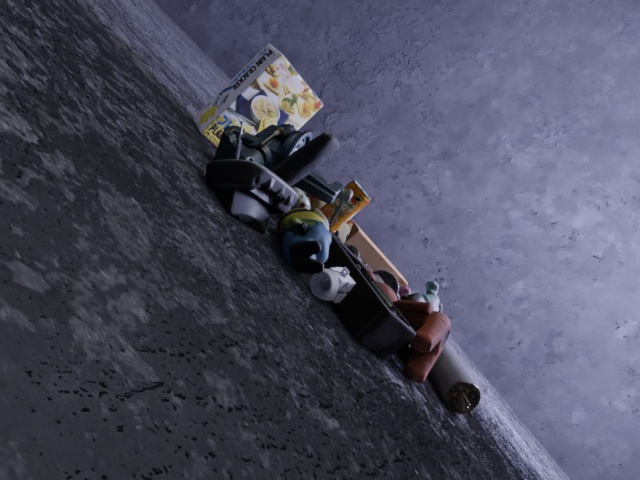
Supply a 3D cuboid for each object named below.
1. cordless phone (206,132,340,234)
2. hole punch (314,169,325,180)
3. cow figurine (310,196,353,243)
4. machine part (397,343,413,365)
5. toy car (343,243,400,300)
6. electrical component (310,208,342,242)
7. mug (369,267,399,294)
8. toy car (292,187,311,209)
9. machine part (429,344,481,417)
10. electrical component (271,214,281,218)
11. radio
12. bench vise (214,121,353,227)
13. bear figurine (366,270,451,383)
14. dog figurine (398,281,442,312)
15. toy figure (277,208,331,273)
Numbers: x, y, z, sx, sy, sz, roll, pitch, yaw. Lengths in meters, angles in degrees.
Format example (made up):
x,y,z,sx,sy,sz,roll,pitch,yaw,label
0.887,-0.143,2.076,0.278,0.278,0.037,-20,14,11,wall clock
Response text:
x,y,z,sx,sy,sz,roll,pitch,yaw,label
-0.059,-0.106,0.789,0.089,0.184,0.146,57,9,26,cordless phone
-0.040,-0.121,1.463,0.142,0.092,0.116,50,42,-30,hole punch
0.012,-0.047,1.268,0.194,0.086,0.127,64,34,-50,cow figurine
0.188,0.233,1.096,0.084,0.039,0.138,62,10,27,machine part
0.107,0.088,1.202,0.202,0.053,0.089,47,-22,3,toy car
-0.002,-0.003,1.112,0.114,0.058,0.134,47,7,-28,electrical component
0.142,0.112,1.329,0.110,0.081,0.107,46,-5,13,mug
-0.089,-0.117,1.134,0.202,0.056,0.073,40,-8,43,toy car
0.279,0.293,1.157,0.079,0.079,0.243,47,8,-17,machine part
-0.097,-0.084,1.031,0.102,0.045,0.078,55,-20,24,electrical component
0.064,0.091,0.926,0.131,0.073,0.230,42,10,-43,radio
-0.055,-0.127,0.948,0.241,0.128,0.223,32,25,6,bench vise
0.136,0.149,0.996,0.196,0.120,0.132,25,41,23,bear figurine
0.230,0.196,1.261,0.219,0.109,0.191,-57,139,-66,dog figurine
-0.027,-0.004,0.857,0.089,0.082,0.180,18,19,-5,toy figure
